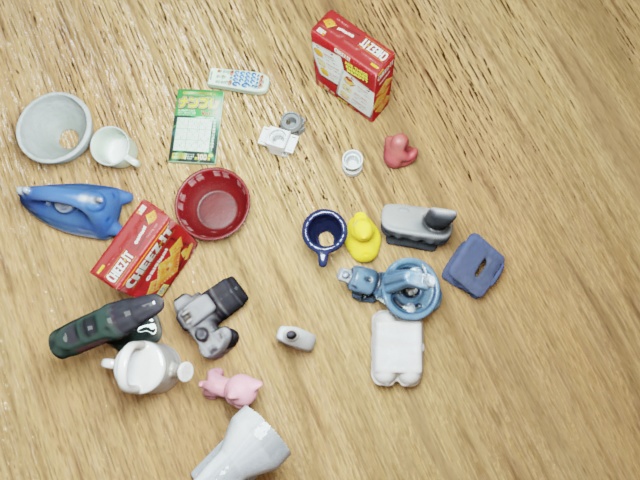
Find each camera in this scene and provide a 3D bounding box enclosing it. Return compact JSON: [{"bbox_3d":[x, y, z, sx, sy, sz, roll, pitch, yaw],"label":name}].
[{"bbox_3d":[-0.207,0.146,1.150,0.137,0.101,0.143,-36,78,-6],"label":"camera"}]

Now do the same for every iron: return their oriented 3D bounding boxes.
[{"bbox_3d":[-0.536,-0.080,1.195,0.258,0.141,0.119,8,77,4],"label":"iron"}]

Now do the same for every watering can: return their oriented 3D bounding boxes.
[{"bbox_3d":[-0.328,0.240,1.085,0.173,0.194,0.101,-16,76,-2],"label":"watering can"}]

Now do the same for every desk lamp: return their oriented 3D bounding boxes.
[{"bbox_3d":[-0.149,0.401,1.030,0.118,0.213,0.203,43,82,11],"label":"desk lamp"}]

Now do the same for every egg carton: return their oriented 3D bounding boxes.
[{"bbox_3d":[0.154,0.215,1.137,0.107,0.069,0.150,0,77,2],"label":"egg carton"}]

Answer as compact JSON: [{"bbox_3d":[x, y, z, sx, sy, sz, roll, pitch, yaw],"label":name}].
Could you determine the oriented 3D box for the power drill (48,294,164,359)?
[{"bbox_3d":[-0.381,0.165,1.097,0.229,0.208,0.075,-21,77,-3],"label":"power drill"}]

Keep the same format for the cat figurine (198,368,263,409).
[{"bbox_3d":[-0.172,0.288,1.107,0.127,0.118,0.067,10,77,5],"label":"cat figurine"}]

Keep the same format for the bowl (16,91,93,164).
[{"bbox_3d":[-0.573,-0.236,1.267,0.167,0.075,0.167,0,77,2],"label":"bowl"}]

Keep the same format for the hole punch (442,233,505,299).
[{"bbox_3d":[0.316,0.053,1.159,0.101,0.091,0.109,33,80,9],"label":"hole punch"}]

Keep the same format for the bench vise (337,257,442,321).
[{"bbox_3d":[0.138,0.094,1.089,0.207,0.220,0.121,-6,76,1],"label":"bench vise"}]

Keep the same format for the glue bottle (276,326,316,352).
[{"bbox_3d":[-0.051,0.186,1.098,0.078,0.173,0.037,14,78,6],"label":"glue bottle"}]

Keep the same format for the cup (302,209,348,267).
[{"bbox_3d":[0.011,0.004,1.179,0.091,0.095,0.118,2,77,3],"label":"cup"}]

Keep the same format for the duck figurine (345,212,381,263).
[{"bbox_3d":[0.089,-0.009,1.184,0.077,0.086,0.104,-8,76,0],"label":"duck figurine"}]

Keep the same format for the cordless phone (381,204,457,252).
[{"bbox_3d":[0.196,-0.045,1.138,0.147,0.185,0.094,6,77,4],"label":"cordless phone"}]

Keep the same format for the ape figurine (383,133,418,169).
[{"bbox_3d":[0.169,-0.198,1.222,0.076,0.092,0.077,-40,78,-7],"label":"ape figurine"}]
